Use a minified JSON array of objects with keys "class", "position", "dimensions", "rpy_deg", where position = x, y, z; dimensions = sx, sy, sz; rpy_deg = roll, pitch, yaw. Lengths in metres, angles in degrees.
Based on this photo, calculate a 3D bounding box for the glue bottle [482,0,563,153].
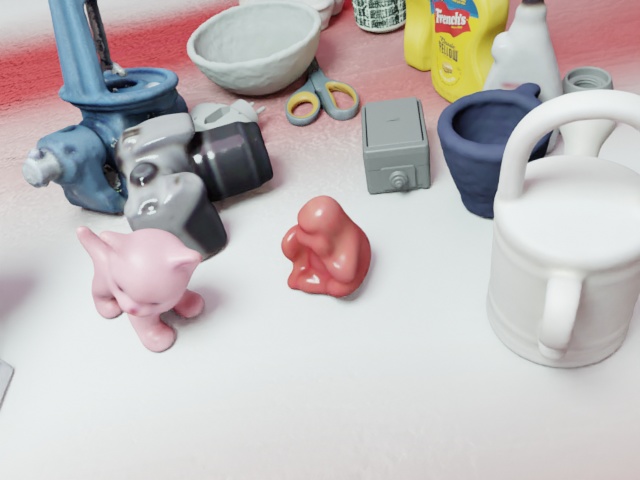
[{"class":"glue bottle","position":[0.185,-0.157,0.519],"dimensions":[0.078,0.173,0.037],"rpy_deg":[7,48,19]}]

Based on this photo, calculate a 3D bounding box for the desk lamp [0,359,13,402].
[{"class":"desk lamp","position":[-0.314,0.054,0.395],"dimensions":[0.118,0.214,0.203],"rpy_deg":[-9,45,4]}]

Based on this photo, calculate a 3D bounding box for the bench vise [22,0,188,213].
[{"class":"bench vise","position":[-0.216,-0.148,0.566],"dimensions":[0.121,0.220,0.207],"rpy_deg":[-3,46,10]}]

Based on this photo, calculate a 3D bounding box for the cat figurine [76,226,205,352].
[{"class":"cat figurine","position":[-0.146,0.024,0.455],"dimensions":[0.127,0.118,0.067],"rpy_deg":[22,55,30]}]

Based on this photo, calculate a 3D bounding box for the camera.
[{"class":"camera","position":[-0.116,-0.066,0.547],"dimensions":[0.137,0.101,0.143],"rpy_deg":[-18,45,-5]}]

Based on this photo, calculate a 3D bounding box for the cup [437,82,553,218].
[{"class":"cup","position":[0.156,-0.076,0.501],"dimensions":[0.091,0.095,0.118],"rpy_deg":[26,57,32]}]

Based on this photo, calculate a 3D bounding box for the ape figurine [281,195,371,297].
[{"class":"ape figurine","position":[0.004,0.002,0.462],"dimensions":[0.076,0.092,0.077],"rpy_deg":[-25,46,-11]}]

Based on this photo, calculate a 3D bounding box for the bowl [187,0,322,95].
[{"class":"bowl","position":[-0.075,-0.231,0.717],"dimensions":[0.167,0.075,0.167],"rpy_deg":[-6,45,7]}]

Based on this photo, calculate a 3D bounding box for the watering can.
[{"class":"watering can","position":[0.162,-0.016,0.372],"dimensions":[0.101,0.194,0.172],"rpy_deg":[-7,45,6]}]

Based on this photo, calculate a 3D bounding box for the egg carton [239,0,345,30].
[{"class":"egg carton","position":[-0.038,-0.357,0.836],"dimensions":[0.150,0.069,0.107],"rpy_deg":[12,50,23]}]
